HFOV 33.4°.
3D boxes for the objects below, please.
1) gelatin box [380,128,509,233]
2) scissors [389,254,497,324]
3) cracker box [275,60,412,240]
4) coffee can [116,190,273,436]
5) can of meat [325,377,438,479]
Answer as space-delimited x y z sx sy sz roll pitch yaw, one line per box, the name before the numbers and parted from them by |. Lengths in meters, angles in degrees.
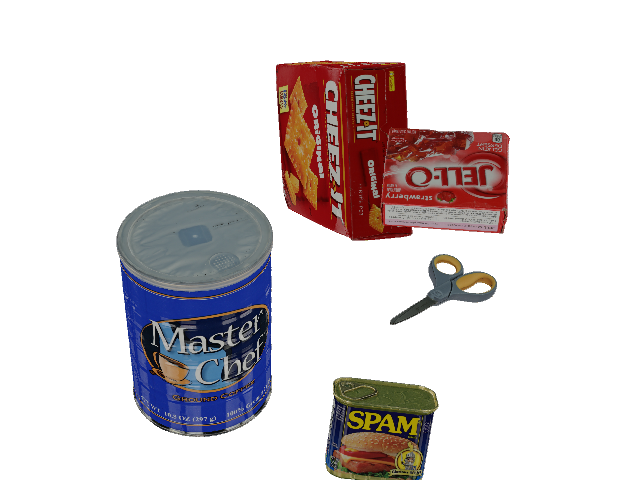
gelatin box | 0.090 -0.044 0.768 0.089 0.073 0.030 4 -37 7
scissors | 0.132 0.056 1.296 0.201 0.016 0.096 -9 40 -38
cracker box | 0.018 -0.098 1.081 0.072 0.164 0.214 -7 12 -17
coffee can | -0.084 0.051 0.742 0.103 0.140 0.103 1 37 -1
can of meat | 0.057 0.187 1.041 0.102 0.084 0.057 7 17 -3
